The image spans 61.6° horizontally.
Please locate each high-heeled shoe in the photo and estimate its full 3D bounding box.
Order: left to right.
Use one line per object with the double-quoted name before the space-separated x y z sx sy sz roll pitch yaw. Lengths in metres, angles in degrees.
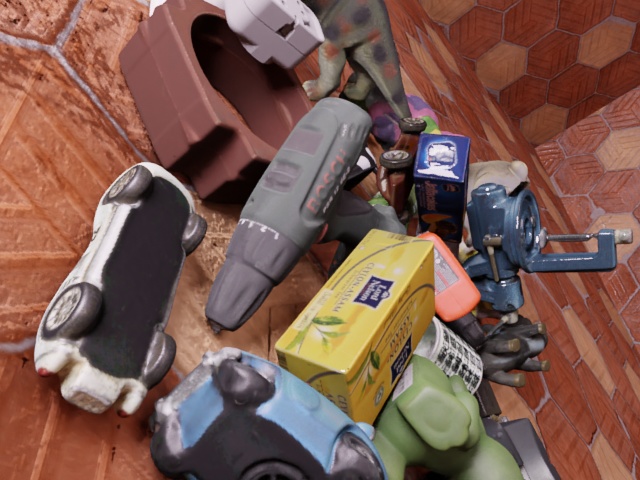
"high-heeled shoe" 0.006 -0.126 0.714 0.145 0.086 0.249 50 27 6

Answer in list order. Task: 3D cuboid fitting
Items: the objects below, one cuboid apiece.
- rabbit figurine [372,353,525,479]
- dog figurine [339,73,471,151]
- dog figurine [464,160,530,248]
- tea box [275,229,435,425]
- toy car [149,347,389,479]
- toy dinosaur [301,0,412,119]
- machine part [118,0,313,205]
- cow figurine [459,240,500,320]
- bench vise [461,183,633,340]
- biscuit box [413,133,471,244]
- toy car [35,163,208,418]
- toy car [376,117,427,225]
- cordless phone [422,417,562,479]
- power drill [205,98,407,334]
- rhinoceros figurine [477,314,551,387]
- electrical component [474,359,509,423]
"rabbit figurine" 0.117 0.199 0.515 0.170 0.121 0.159 42 9 -3
"dog figurine" 0.141 -0.176 0.860 0.191 0.108 0.219 27 18 -37
"dog figurine" 0.242 -0.106 0.914 0.121 0.172 0.191 -8 49 -49
"tea box" 0.040 0.077 0.471 0.169 0.068 0.098 -50 141 -40
"toy car" -0.032 0.141 0.370 0.161 0.109 0.103 43 6 -2
"toy dinosaur" 0.006 -0.300 0.714 0.405 0.192 0.131 26 45 -8
"machine part" -0.091 -0.137 0.559 0.201 0.087 0.201 -2 64 -60
"cow figurine" 0.268 0.058 0.935 0.098 0.068 0.167 19 46 -48
"bench vise" 0.309 0.023 0.765 0.129 0.241 0.223 -15 99 -53
"biscuit box" 0.159 -0.059 0.692 0.202 0.059 0.063 56 45 -65
"toy car" -0.130 0.023 0.369 0.073 0.056 0.202 45 31 -33
"toy car" 0.102 -0.091 0.687 0.202 0.053 0.089 -57 153 -55
"cordless phone" 0.186 0.287 0.588 0.184 0.089 0.146 -12 73 -48
"power drill" -0.001 -0.002 0.520 0.207 0.086 0.232 34 77 -50
"rhinoceros figurine" 0.294 0.168 0.834 0.190 0.112 0.073 -14 92 -47
"electrical component" 0.224 0.217 0.731 0.078 0.045 0.102 23 43 -44
